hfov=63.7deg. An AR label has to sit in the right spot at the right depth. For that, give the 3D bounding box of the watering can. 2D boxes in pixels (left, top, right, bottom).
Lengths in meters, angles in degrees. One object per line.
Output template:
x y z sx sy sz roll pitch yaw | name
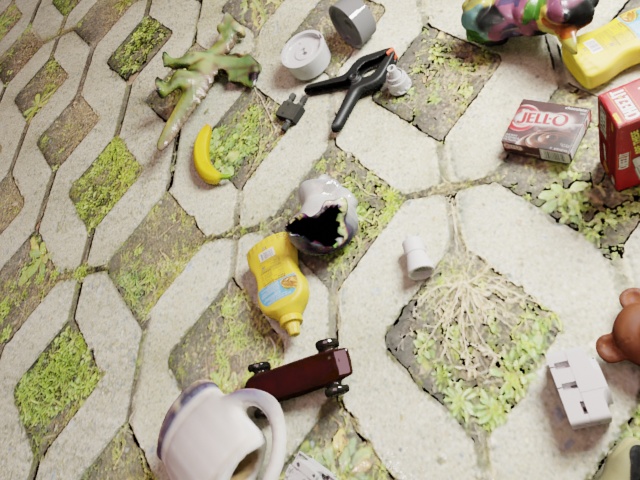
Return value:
-0.181 0.376 0.803 0.227 0.103 0.347 31 91 37 | watering can

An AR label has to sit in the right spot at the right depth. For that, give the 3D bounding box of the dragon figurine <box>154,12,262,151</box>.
-0.264 -0.397 1.267 0.242 0.120 0.419 -8 62 16 | dragon figurine

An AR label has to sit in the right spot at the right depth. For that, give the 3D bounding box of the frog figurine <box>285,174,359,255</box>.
0.003 -0.048 0.949 0.136 0.121 0.162 -43 17 12 | frog figurine
